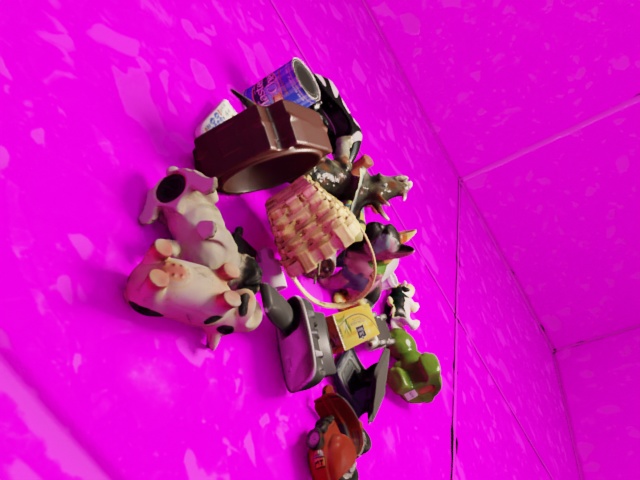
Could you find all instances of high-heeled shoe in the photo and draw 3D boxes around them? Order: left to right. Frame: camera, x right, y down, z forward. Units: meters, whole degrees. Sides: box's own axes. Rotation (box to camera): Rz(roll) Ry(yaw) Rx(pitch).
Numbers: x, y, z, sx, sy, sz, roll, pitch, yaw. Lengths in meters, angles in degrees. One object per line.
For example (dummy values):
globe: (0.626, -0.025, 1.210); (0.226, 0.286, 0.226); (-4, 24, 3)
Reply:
high-heeled shoe: (0.023, -0.283, 1.254); (0.145, 0.086, 0.249); (36, 35, -41)

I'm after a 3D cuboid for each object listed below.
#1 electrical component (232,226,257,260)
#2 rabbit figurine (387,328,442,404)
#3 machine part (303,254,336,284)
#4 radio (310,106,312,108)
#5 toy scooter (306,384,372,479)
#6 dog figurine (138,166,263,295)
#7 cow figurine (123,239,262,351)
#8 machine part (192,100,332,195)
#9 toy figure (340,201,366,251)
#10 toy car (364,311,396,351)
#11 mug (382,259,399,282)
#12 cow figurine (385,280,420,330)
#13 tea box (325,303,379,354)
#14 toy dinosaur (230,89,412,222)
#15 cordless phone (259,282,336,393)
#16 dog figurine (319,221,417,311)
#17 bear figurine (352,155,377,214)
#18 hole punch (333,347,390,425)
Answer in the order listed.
electrical component: (-0.132, 0.022, 0.905); (0.063, 0.021, 0.094); (46, 30, -35)
rabbit figurine: (0.217, 0.280, 1.242); (0.159, 0.121, 0.170); (44, 17, -43)
machine part: (-0.002, -0.003, 1.115); (0.079, 0.079, 0.243); (48, 29, -32)
radio: (-0.043, -0.282, 1.299); (0.131, 0.073, 0.230); (48, 32, -34)
toy scooter: (0.023, 0.314, 0.875); (0.135, 0.075, 0.184); (66, 22, 1)
dog figurine: (-0.164, -0.005, 0.804); (0.190, 0.121, 0.172); (51, 28, -58)
cow figurine: (-0.160, 0.082, 0.705); (0.195, 0.127, 0.085); (22, 46, -36)
machine part: (-0.096, -0.150, 0.920); (0.201, 0.201, 0.087); (-7, 76, -64)
toy figure: (0.071, -0.049, 1.284); (0.082, 0.089, 0.180); (40, 36, -28)
toy car: (0.118, 0.198, 1.157); (0.201, 0.056, 0.073); (29, 40, -70)
mug: (0.130, 0.059, 1.320); (0.109, 0.080, 0.107); (39, 36, 2)
cow figurine: (0.202, 0.158, 1.380); (0.098, 0.068, 0.167); (46, 29, -23)
tea box: (0.030, 0.170, 0.995); (0.169, 0.098, 0.068); (1, 67, -64)
toy dinosaur: (-0.013, -0.149, 1.088); (0.405, 0.131, 0.192); (20, 42, -23)
cordless phone: (-0.045, 0.146, 0.820); (0.184, 0.089, 0.146); (59, 16, -61)
dog figurine: (0.115, 0.057, 1.121); (0.191, 0.219, 0.108); (54, 31, -20)
bear figurine: (0.132, -0.139, 1.445); (0.195, 0.132, 0.120); (8, 62, -54)
hole punch: (0.079, 0.272, 1.032); (0.142, 0.092, 0.115); (-46, 139, -66)
